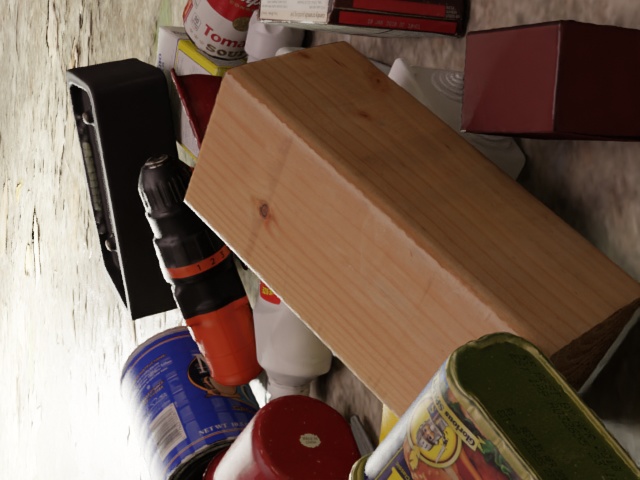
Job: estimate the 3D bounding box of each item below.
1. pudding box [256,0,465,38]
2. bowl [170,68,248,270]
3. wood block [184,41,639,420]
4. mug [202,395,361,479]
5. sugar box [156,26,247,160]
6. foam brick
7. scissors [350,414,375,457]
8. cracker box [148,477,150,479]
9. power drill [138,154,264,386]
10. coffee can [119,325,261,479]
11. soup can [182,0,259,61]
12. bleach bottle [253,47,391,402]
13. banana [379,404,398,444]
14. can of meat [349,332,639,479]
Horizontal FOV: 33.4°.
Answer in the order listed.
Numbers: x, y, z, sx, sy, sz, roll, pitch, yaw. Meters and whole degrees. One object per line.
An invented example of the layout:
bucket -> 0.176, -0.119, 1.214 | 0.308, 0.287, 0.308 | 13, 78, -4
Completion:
pudding box -> 0.022, -0.145, 0.648 | 0.114, 0.089, 0.039 | -158, 72, -63
bowl -> -0.061, -0.062, 0.809 | 0.162, 0.055, 0.162 | 160, 90, -85
wood block -> 0.039, 0.002, 0.520 | 0.206, 0.090, 0.091 | 44, 132, 24
mug -> -0.015, 0.167, 0.722 | 0.117, 0.093, 0.082 | 48, 132, 16
sugar box -> -0.106, -0.130, 0.959 | 0.176, 0.048, 0.093 | -133, 48, -59
foam brick -> 0.110, -0.075, 0.509 | 0.078, 0.052, 0.051 | 13, 100, 63
scissors -> 0.050, 0.205, 0.655 | 0.202, 0.016, 0.096 | 52, 133, 53
cracker box -> -0.110, 0.307, 0.909 | 0.164, 0.072, 0.214 | -128, 45, -53
power drill -> -0.100, 0.002, 0.833 | 0.188, 0.057, 0.184 | -120, 12, -68
coffee can -> -0.095, 0.150, 0.854 | 0.140, 0.102, 0.103 | 56, 137, 50
soup can -> -0.064, -0.199, 0.851 | 0.102, 0.068, 0.068 | -48, 47, 53
bleach bottle -> -0.005, 0.001, 0.728 | 0.103, 0.068, 0.251 | -141, 55, -61
banana -> 0.044, 0.061, 0.638 | 0.070, 0.037, 0.198 | -26, 72, 39
can of meat -> 0.071, 0.099, 0.413 | 0.102, 0.057, 0.084 | 52, 133, 25
